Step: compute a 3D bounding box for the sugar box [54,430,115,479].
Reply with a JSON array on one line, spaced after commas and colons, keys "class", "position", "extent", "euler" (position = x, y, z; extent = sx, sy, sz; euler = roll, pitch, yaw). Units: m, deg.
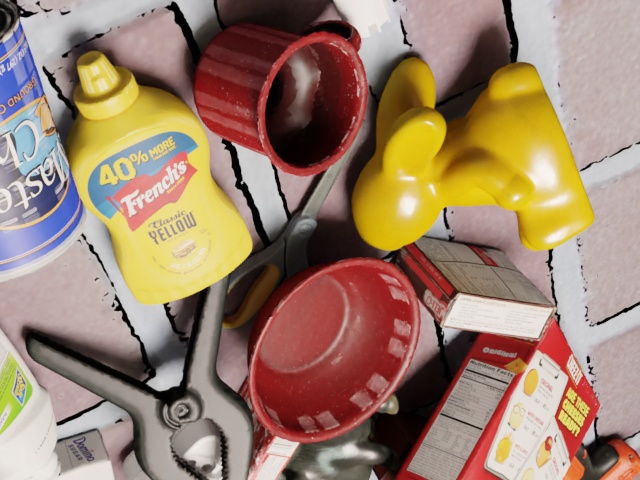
[{"class": "sugar box", "position": [-0.253, 0.223, 0.865], "extent": [0.176, 0.048, 0.093], "euler": [-16, 130, -20]}]

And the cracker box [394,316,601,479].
[{"class": "cracker box", "position": [0.163, 0.191, 0.979], "extent": [0.213, 0.072, 0.164], "euler": [-56, 137, -21]}]

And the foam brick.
[{"class": "foam brick", "position": [0.087, 0.201, 1.016], "extent": [0.078, 0.051, 0.053], "euler": [19, 114, -36]}]

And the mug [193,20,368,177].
[{"class": "mug", "position": [-0.022, -0.105, 0.704], "extent": [0.117, 0.082, 0.093], "euler": [-49, 135, -17]}]

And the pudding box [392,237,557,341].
[{"class": "pudding box", "position": [0.127, 0.040, 0.891], "extent": [0.113, 0.090, 0.039], "euler": [8, 118, -32]}]

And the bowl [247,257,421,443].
[{"class": "bowl", "position": [0.000, 0.078, 0.845], "extent": [0.161, 0.055, 0.162], "euler": [-17, 122, -29]}]

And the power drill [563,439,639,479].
[{"class": "power drill", "position": [0.240, 0.262, 1.138], "extent": [0.184, 0.057, 0.187], "euler": [-46, 134, 6]}]

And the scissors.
[{"class": "scissors", "position": [-0.006, 0.001, 0.845], "extent": [0.202, 0.016, 0.096], "euler": [-47, 132, 11]}]

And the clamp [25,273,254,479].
[{"class": "clamp", "position": [-0.102, 0.117, 0.821], "extent": [0.164, 0.036, 0.210], "euler": [-32, 104, -5]}]

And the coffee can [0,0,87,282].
[{"class": "coffee can", "position": [-0.207, -0.059, 0.633], "extent": [0.102, 0.103, 0.140], "euler": [-20, 126, -13]}]

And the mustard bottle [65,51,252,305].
[{"class": "mustard bottle", "position": [-0.118, -0.046, 0.724], "extent": [0.096, 0.058, 0.191], "euler": [-25, 131, -6]}]

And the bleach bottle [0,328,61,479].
[{"class": "bleach bottle", "position": [-0.253, 0.102, 0.741], "extent": [0.068, 0.102, 0.250], "euler": [1, 138, 25]}]

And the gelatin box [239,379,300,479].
[{"class": "gelatin box", "position": [-0.051, 0.161, 0.902], "extent": [0.030, 0.073, 0.089], "euler": [15, 117, -34]}]
